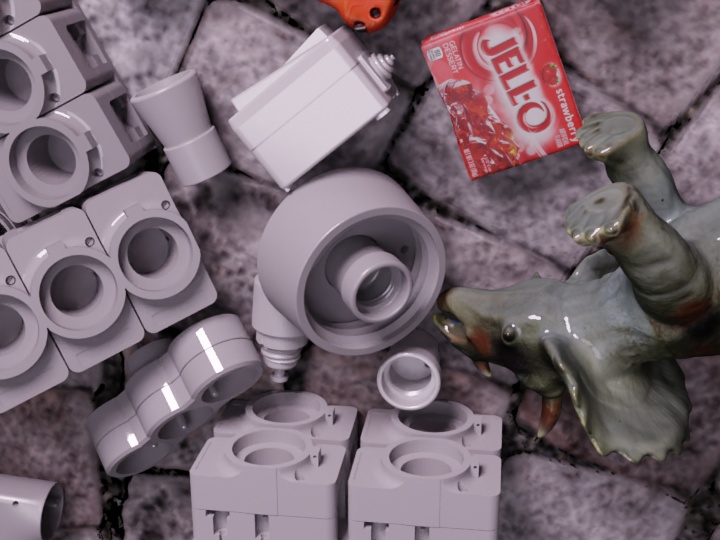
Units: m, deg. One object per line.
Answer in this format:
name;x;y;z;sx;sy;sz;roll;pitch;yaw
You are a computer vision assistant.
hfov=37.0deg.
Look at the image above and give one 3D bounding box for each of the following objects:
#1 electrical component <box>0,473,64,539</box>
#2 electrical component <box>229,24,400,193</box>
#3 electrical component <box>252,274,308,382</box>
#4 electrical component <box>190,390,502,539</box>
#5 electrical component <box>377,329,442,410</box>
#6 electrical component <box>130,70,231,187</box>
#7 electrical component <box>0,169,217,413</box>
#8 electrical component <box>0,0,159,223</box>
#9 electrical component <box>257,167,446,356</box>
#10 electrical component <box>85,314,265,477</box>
electrical component;-0.259;0.185;0.777;0.077;0.043;0.079;7;110;6
electrical component;-0.023;-0.103;0.632;0.096;0.061;0.061;-36;100;18
electrical component;-0.050;0.035;0.696;0.040;0.040;0.078;7;111;6
electrical component;-0.004;0.130;0.688;0.186;0.105;0.060;2;109;7
electrical component;0.033;0.062;0.690;0.040;0.046;0.040;3;109;7
electrical component;-0.107;-0.085;0.663;0.044;0.044;0.065;-19;110;14
electrical component;-0.176;0.010;0.657;0.150;0.062;0.089;-28;105;-16
electrical component;-0.205;-0.116;0.654;0.089;0.061;0.150;-24;104;15
electrical component;0.000;0.000;0.639;0.108;0.060;0.108;-14;123;-22
electrical component;-0.131;0.070;0.714;0.138;0.052;0.073;-40;66;22
